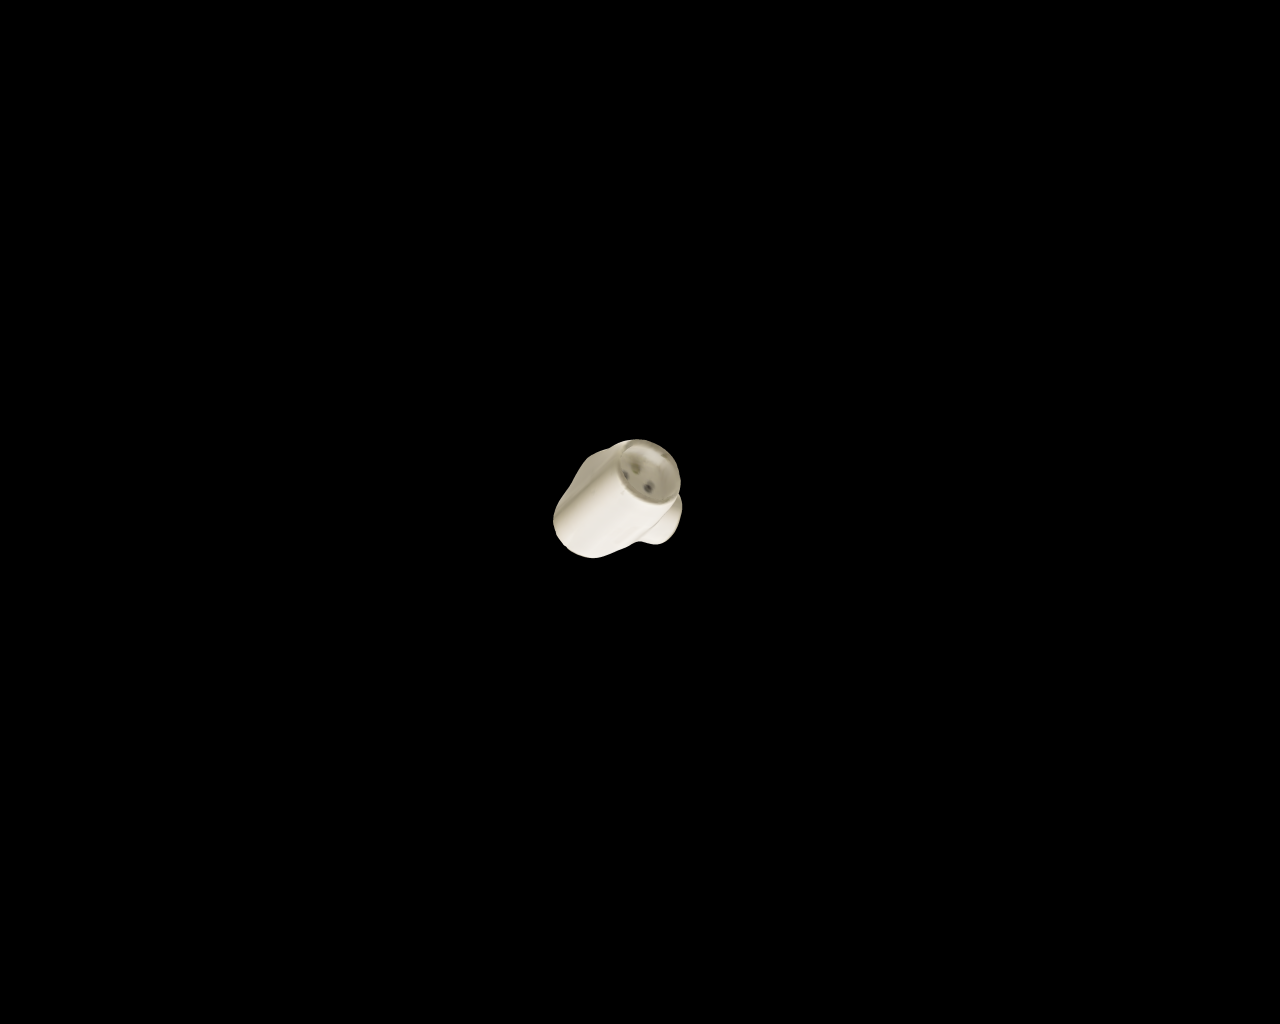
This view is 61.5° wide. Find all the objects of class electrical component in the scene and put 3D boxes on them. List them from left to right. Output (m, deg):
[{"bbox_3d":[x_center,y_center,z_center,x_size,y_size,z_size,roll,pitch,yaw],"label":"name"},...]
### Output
[{"bbox_3d":[0.001,-0.003,0.650,0.079,0.043,0.077,18,-35,-27],"label":"electrical component"}]
